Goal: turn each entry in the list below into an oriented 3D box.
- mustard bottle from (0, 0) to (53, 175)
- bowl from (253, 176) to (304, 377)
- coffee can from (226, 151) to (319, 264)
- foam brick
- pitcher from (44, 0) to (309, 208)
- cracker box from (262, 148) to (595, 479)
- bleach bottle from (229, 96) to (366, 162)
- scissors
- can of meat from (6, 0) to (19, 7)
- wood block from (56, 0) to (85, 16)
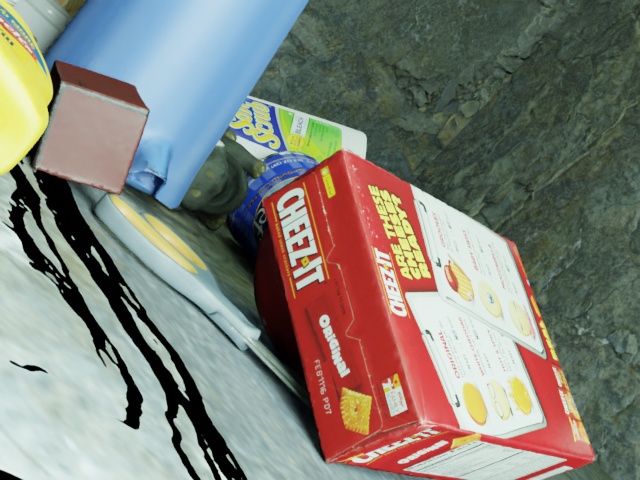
[{"bbox_3d":[-0.173,-0.090,0.514,0.096,0.058,0.192,40,5,-19],"label":"mustard bottle"},{"bbox_3d":[0.007,0.040,0.693,0.162,0.055,0.162,41,33,-35],"label":"bowl"},{"bbox_3d":[-0.006,0.001,0.891,0.102,0.103,0.140,40,5,-41],"label":"coffee can"},{"bbox_3d":[-0.134,-0.066,0.611,0.053,0.051,0.078,17,13,-20],"label":"foam brick"},{"bbox_3d":[-0.090,-0.157,0.723,0.149,0.243,0.145,37,6,6],"label":"pitcher"},{"bbox_3d":[0.068,0.058,0.641,0.213,0.072,0.164,22,45,-50],"label":"cracker box"},{"bbox_3d":[-0.085,-0.095,0.997,0.250,0.068,0.102,18,44,-8],"label":"bleach bottle"},{"bbox_3d":[-0.051,0.044,0.622,0.201,0.016,0.096,43,4,-5],"label":"scissors"},{"bbox_3d":[-0.231,-0.176,0.660,0.102,0.084,0.057,44,5,5],"label":"can of meat"},{"bbox_3d":[-0.297,-0.270,0.964,0.206,0.090,0.091,43,3,0],"label":"wood block"}]
